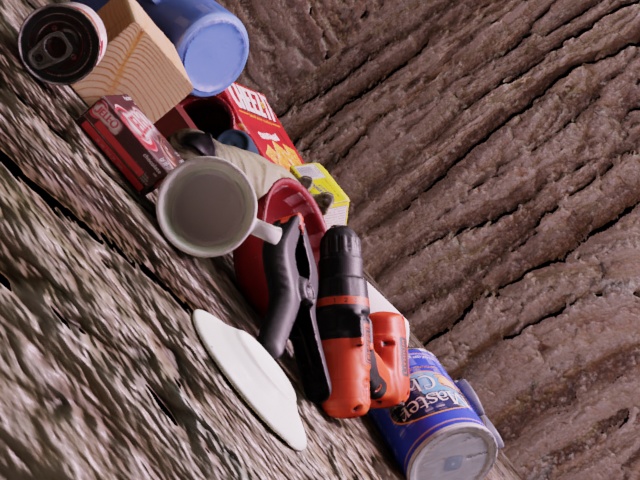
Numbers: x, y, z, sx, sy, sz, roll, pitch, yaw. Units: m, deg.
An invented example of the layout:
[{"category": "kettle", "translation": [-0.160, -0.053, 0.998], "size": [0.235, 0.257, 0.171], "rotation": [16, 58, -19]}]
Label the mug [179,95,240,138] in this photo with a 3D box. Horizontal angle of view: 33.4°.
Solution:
[{"category": "mug", "translation": [-0.142, -0.132, 1.328], "size": [0.081, 0.093, 0.117], "rotation": [55, 11, -66]}]

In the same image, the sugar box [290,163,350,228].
[{"category": "sugar box", "translation": [-0.009, 0.002, 1.320], "size": [0.093, 0.048, 0.176], "rotation": [-126, -145, -46]}]

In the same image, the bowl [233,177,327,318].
[{"category": "bowl", "translation": [-0.040, 0.022, 1.051], "size": [0.162, 0.055, 0.162], "rotation": [41, 43, -55]}]

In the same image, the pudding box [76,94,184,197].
[{"category": "pudding box", "translation": [-0.169, -0.088, 0.972], "size": [0.090, 0.039, 0.113], "rotation": [51, 4, -6]}]

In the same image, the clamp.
[{"category": "clamp", "translation": [-0.021, 0.060, 0.954], "size": [0.120, 0.039, 0.171], "rotation": [61, 26, -49]}]

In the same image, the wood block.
[{"category": "wood block", "translation": [-0.203, -0.186, 1.114], "size": [0.090, 0.091, 0.206], "rotation": [49, 4, -24]}]

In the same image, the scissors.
[{"category": "scissors", "translation": [0.159, 0.169, 1.259], "size": [0.202, 0.016, 0.096], "rotation": [55, -7, 52]}]

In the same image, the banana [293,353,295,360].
[{"category": "banana", "translation": [-0.018, 0.086, 1.133], "size": [0.069, 0.037, 0.198], "rotation": [50, 4, -29]}]

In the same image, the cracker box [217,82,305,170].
[{"category": "cracker box", "translation": [-0.080, -0.111, 1.442], "size": [0.214, 0.072, 0.164], "rotation": [60, 16, 14]}]

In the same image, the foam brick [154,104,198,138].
[{"category": "foam brick", "translation": [-0.171, -0.123, 1.212], "size": [0.078, 0.051, 0.053], "rotation": [53, 5, 32]}]

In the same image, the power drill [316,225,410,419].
[{"category": "power drill", "translation": [0.040, 0.092, 1.066], "size": [0.187, 0.057, 0.184], "rotation": [37, 50, -66]}]

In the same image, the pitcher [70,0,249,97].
[{"category": "pitcher", "translation": [-0.201, -0.278, 1.321], "size": [0.148, 0.145, 0.243], "rotation": [-2, 30, -44]}]

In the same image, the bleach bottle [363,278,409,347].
[{"category": "bleach bottle", "translation": [0.031, 0.091, 1.402], "size": [0.068, 0.103, 0.251], "rotation": [1, 21, -24]}]

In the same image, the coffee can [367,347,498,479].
[{"category": "coffee can", "translation": [0.115, 0.199, 1.162], "size": [0.102, 0.103, 0.140], "rotation": [49, 4, -37]}]

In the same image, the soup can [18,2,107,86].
[{"category": "soup can", "translation": [-0.223, -0.174, 0.934], "size": [0.068, 0.068, 0.102], "rotation": [50, 3, -15]}]
